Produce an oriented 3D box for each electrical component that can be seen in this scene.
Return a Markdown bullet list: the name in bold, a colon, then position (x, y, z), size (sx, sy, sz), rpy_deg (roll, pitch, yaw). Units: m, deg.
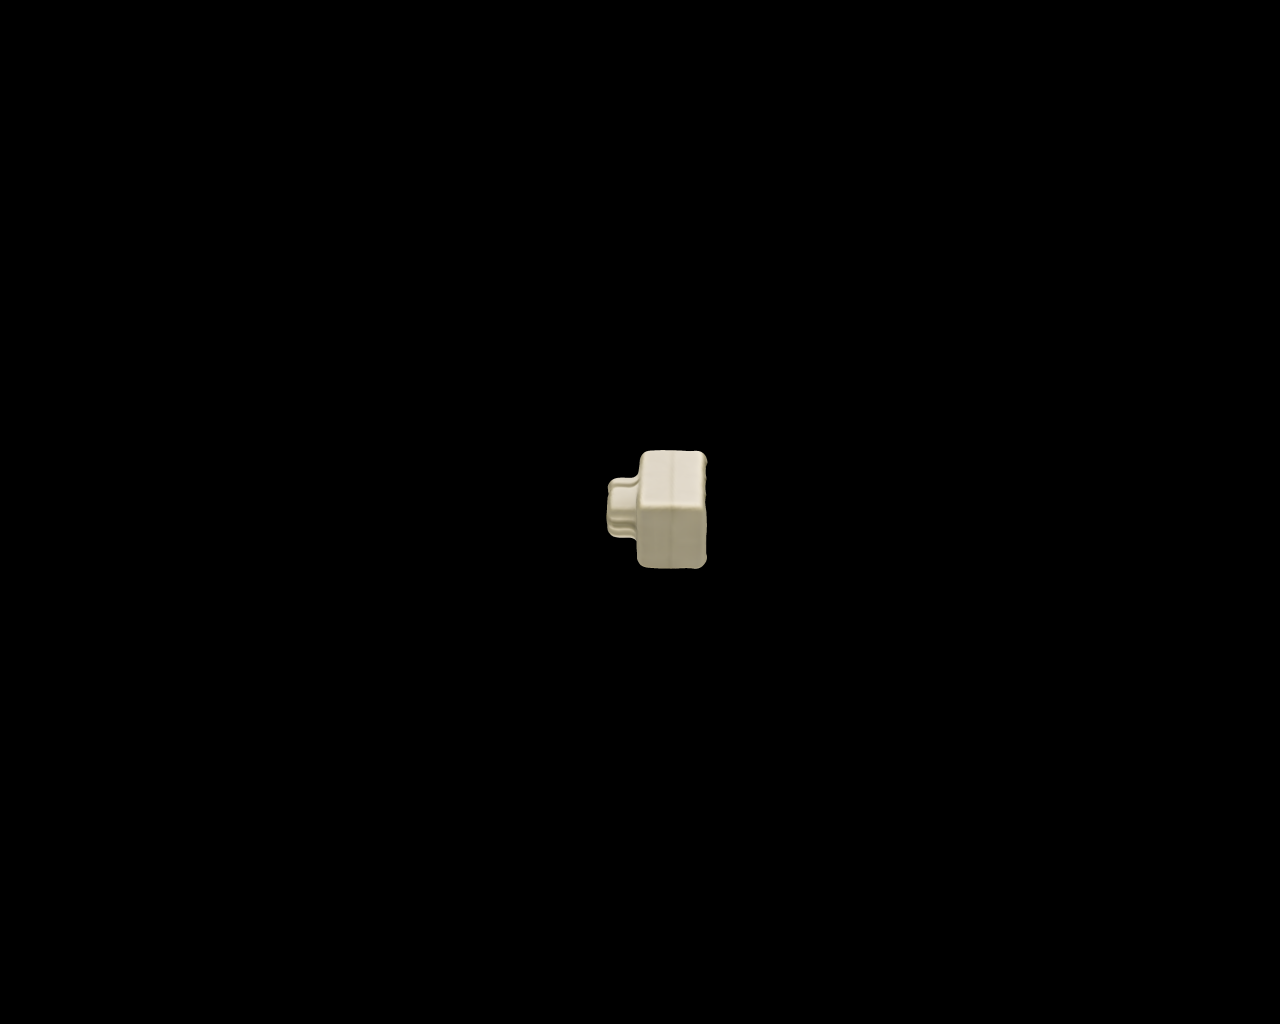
- **electrical component**: position (0.001, -0.003, 0.650), size (0.077, 0.047, 0.066), rpy_deg (1, 35, 2)
